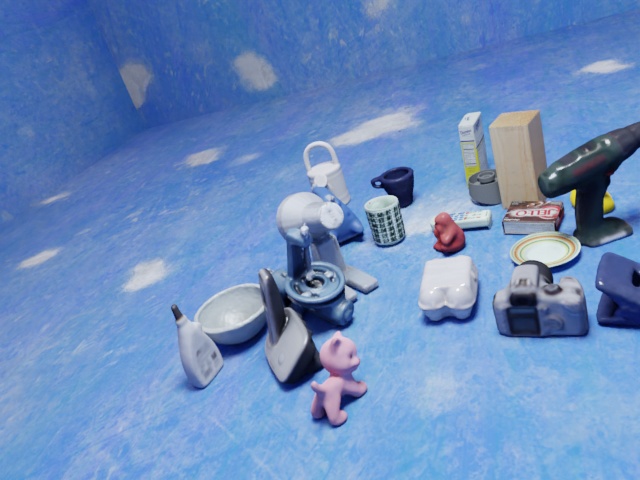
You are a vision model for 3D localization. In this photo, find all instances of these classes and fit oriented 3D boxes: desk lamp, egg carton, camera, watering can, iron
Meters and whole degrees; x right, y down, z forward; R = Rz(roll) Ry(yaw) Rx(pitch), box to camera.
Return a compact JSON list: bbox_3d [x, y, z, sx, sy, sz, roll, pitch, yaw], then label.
[{"bbox_3d":[0.011,0.004,1.234,0.118,0.214,0.202,-31,28,-23],"label":"desk lamp"},{"bbox_3d":[0.244,0.088,1.080,0.107,0.069,0.150,-8,27,20],"label":"egg carton"},{"bbox_3d":[0.371,0.084,0.966,0.142,0.101,0.137,-4,29,27],"label":"camera"},{"bbox_3d":[0.016,-0.186,1.629,0.101,0.194,0.172,-22,26,-8],"label":"watering can"},{"bbox_3d":[0.016,-0.081,1.484,0.119,0.142,0.257,-24,26,-10],"label":"iron"}]

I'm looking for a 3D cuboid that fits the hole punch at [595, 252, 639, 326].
[{"bbox_3d":[0.496,0.075,0.911,0.100,0.091,0.109,0,32,34],"label":"hole punch"}]

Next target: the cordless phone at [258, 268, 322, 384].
[{"bbox_3d":[-0.071,0.151,1.032,0.094,0.185,0.147,-26,27,-14],"label":"cordless phone"}]

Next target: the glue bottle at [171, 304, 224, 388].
[{"bbox_3d":[-0.241,0.192,1.079,0.037,0.173,0.078,-1,31,32],"label":"glue bottle"}]

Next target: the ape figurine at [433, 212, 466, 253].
[{"bbox_3d":[0.273,-0.019,1.246,0.076,0.092,0.078,-8,28,21],"label":"ape figurine"}]

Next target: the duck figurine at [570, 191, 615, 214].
[{"bbox_3d":[0.580,-0.111,1.228,0.077,0.086,0.104,-22,26,-6],"label":"duck figurine"}]

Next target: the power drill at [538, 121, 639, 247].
[{"bbox_3d":[0.537,-0.102,1.097,0.229,0.209,0.075,-19,26,-1],"label":"power drill"}]

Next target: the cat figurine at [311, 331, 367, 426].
[{"bbox_3d":[0.024,0.212,0.927,0.067,0.118,0.128,1,32,36],"label":"cat figurine"}]

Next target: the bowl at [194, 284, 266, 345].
[{"bbox_3d":[-0.173,0.167,1.198,0.167,0.075,0.167,-15,26,8],"label":"bowl"}]

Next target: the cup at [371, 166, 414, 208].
[{"bbox_3d":[0.199,-0.133,1.518,0.117,0.095,0.092,-9,27,20],"label":"cup"}]

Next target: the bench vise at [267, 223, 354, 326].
[{"bbox_3d":[-0.048,0.071,1.135,0.206,0.220,0.122,-5,29,27],"label":"bench vise"}]
